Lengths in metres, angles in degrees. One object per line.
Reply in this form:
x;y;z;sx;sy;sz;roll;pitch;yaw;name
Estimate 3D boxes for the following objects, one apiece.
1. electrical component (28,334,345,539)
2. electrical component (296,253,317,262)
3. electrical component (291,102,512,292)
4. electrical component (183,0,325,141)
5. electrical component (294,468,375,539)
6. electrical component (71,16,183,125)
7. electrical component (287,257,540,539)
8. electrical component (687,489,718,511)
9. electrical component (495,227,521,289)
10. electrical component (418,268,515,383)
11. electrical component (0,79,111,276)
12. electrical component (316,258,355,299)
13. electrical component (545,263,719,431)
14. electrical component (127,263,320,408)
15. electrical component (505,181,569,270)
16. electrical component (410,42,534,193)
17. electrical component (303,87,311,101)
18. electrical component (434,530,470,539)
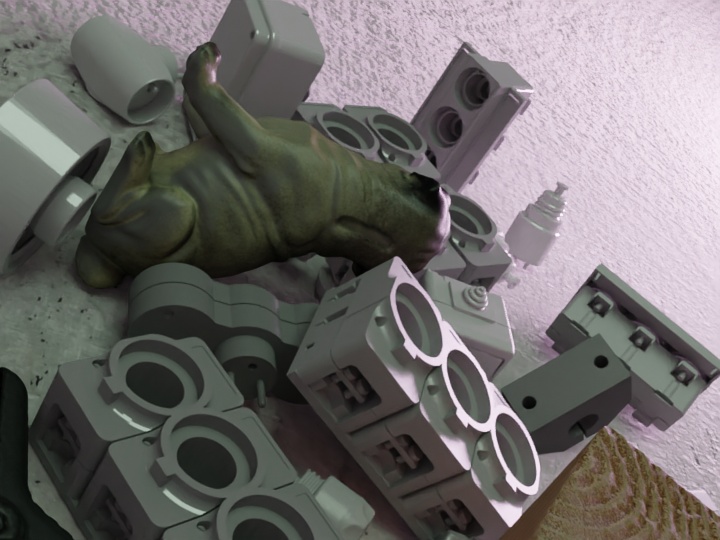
-0.084;0.108;0.529;0.089;0.061;0.150;-10;52;-47;electrical component
-0.049;-0.045;0.766;0.078;0.058;0.057;37;34;12;electrical component
0.022;-0.053;0.835;0.105;0.060;0.186;-5;49;-45;electrical component
-0.084;-0.147;0.817;0.057;0.113;0.078;14;37;-32;electrical component
-0.027;0.127;0.571;0.062;0.043;0.043;36;32;7;electrical component
-0.166;-0.152;0.816;0.079;0.044;0.077;-14;55;-50;electrical component
0.037;0.078;0.618;0.150;0.062;0.089;53;28;-18;electrical component
0.210;0.189;0.687;0.056;0.050;0.089;8;40;-35;electrical component
0.102;-0.016;0.873;0.040;0.040;0.078;-8;50;-46;electrical component
0.055;0.050;0.693;0.062;0.096;0.061;20;37;-21;electrical component
-0.185;-0.046;0.606;0.060;0.108;0.108;37;32;-6;electrical component
0.000;0.000;0.749;0.048;0.055;0.066;-1;46;-42;electrical component
0.211;0.062;0.838;0.121;0.078;0.063;41;62;11;electrical component
-0.068;0.050;0.627;0.138;0.052;0.073;18;35;-24;electrical component
0.154;-0.040;0.921;0.040;0.078;0.040;26;18;-9;electrical component
0.090;-0.123;0.929;0.063;0.121;0.078;-8;50;-50;electrical component
-0.069;-0.169;0.912;0.048;0.066;0.055;3;62;-38;electrical component
0.062;0.174;0.585;0.062;0.043;0.043;35;32;-1;electrical component
